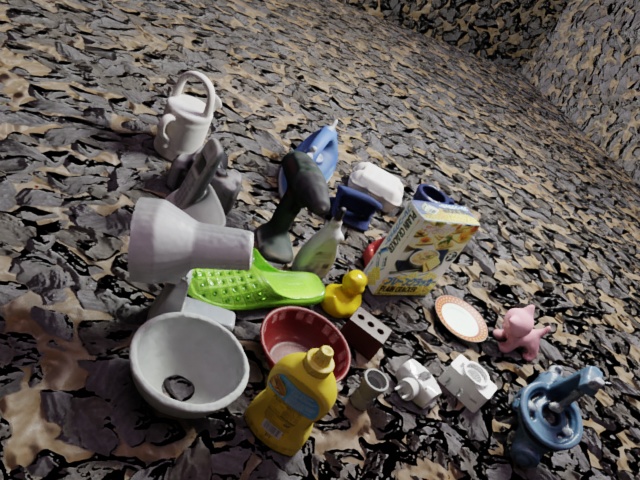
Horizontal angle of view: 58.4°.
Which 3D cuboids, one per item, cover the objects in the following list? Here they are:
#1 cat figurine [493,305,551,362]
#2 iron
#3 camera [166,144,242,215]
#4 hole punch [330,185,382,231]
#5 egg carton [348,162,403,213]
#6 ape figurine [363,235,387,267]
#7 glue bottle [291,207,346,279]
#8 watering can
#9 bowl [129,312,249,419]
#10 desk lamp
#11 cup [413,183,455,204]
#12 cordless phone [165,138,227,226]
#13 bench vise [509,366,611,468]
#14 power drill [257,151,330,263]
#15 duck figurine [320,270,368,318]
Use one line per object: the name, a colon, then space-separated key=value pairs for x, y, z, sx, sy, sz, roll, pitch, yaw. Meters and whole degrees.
cat figurine: x=0.436 y=0.191 z=1.231 sx=0.128 sy=0.117 sz=0.067 roll=18 pitch=35 yaw=-18
iron: x=-0.018 y=-0.196 z=1.368 sx=0.118 sy=0.141 sz=0.258 roll=30 pitch=34 yaw=0
camera: x=-0.221 y=-0.144 z=1.184 sx=0.143 sy=0.100 sz=0.137 roll=27 pitch=34 yaw=-4
hole punch: x=0.085 y=-0.092 z=1.356 sx=0.109 sy=0.091 sz=0.101 roll=22 pitch=34 yaw=-12
egg carton: x=0.145 y=-0.138 z=1.482 sx=0.150 sy=0.069 sz=0.107 roll=28 pitch=34 yaw=-4
ape figurine: x=0.139 y=0.023 z=1.247 sx=0.078 sy=0.092 sz=0.076 roll=26 pitch=34 yaw=-7
glue bottle: x=0.010 y=0.004 z=1.101 sx=0.078 sy=0.173 sz=0.037 roll=6 pitch=40 yaw=-32
watering can: x=-0.278 y=-0.272 z=1.222 sx=0.101 sy=0.194 sz=0.173 roll=24 pitch=34 yaw=-9
bowl: x=-0.190 y=0.186 z=0.801 sx=0.168 sy=0.074 sz=0.167 roll=20 pitch=35 yaw=-15
desk lamp: x=-0.194 y=0.052 z=0.847 sx=0.204 sy=0.213 sz=0.118 roll=19 pitch=35 yaw=-16
cup: x=0.285 y=-0.084 z=1.494 sx=0.118 sy=0.095 sz=0.091 roll=10 pitch=38 yaw=-27
cordless phone: x=-0.211 y=-0.079 z=1.030 sx=0.094 sy=0.185 sz=0.147 roll=0 pitch=44 yaw=-37
bench vise: x=0.415 y=0.272 z=1.017 sx=0.121 sy=0.219 sz=0.207 roll=25 pitch=34 yaw=-7
power drill: x=-0.050 y=-0.060 z=1.108 sx=0.076 sy=0.208 sz=0.229 roll=13 pitch=37 yaw=-24
duck figurine: x=0.053 y=0.096 z=1.093 sx=0.077 sy=0.086 sz=0.105 roll=45 pitch=36 yaw=21
